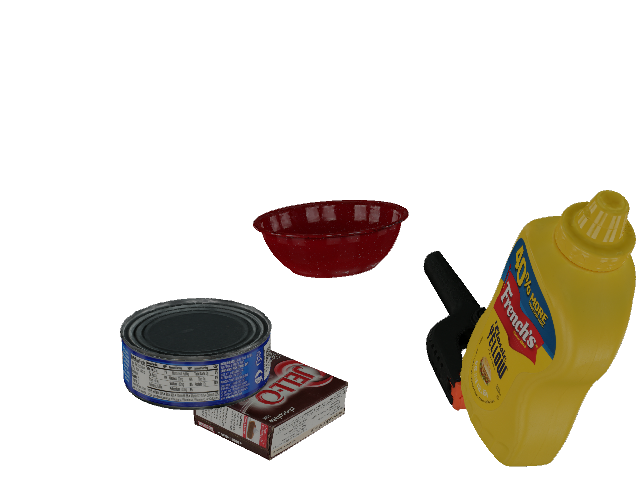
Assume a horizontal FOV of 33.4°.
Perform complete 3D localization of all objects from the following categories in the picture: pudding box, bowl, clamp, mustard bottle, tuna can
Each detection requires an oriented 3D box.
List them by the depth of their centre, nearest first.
[{"bbox_3d":[-0.071,0.064,0.611,0.086,0.034,0.086,0,18,0],"label":"tuna can"},{"bbox_3d":[0.134,0.043,0.615,0.058,0.096,0.192,1,-42,-12],"label":"mustard bottle"},{"bbox_3d":[-0.043,0.143,0.943,0.090,0.039,0.113,17,26,32],"label":"pudding box"},{"bbox_3d":[0.142,0.076,0.956,0.165,0.036,0.209,15,34,23],"label":"clamp"},{"bbox_3d":[0.013,0.000,1.107,0.162,0.055,0.162,-5,13,1],"label":"bowl"}]
